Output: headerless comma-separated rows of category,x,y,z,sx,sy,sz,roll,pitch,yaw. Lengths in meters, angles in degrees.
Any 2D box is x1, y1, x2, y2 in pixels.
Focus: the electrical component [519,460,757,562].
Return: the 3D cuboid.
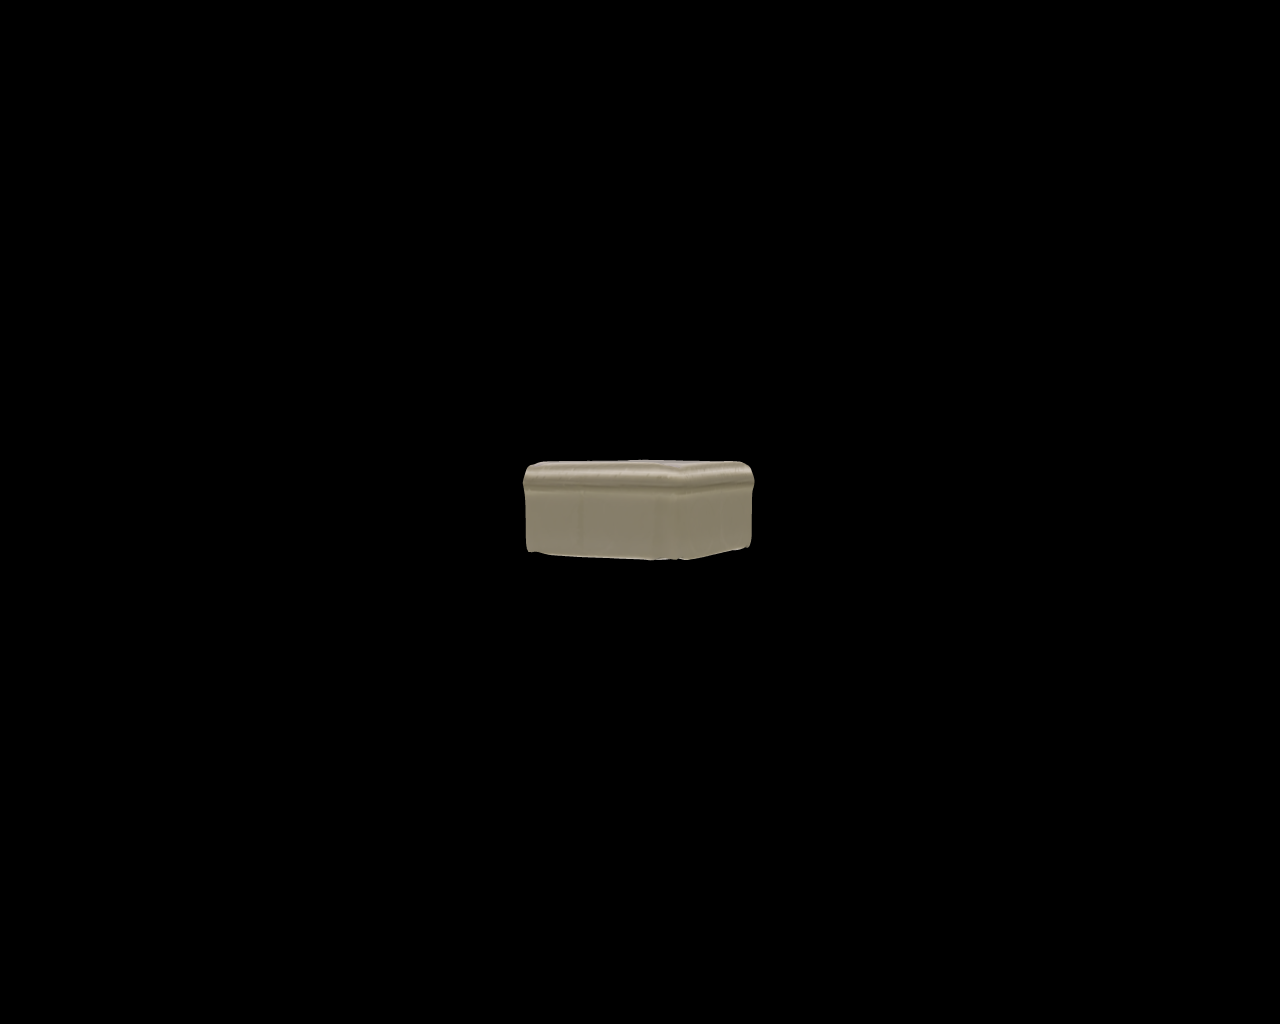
electrical component,0.001,-0.003,0.650,0.109,0.056,0.109,2,4,31
